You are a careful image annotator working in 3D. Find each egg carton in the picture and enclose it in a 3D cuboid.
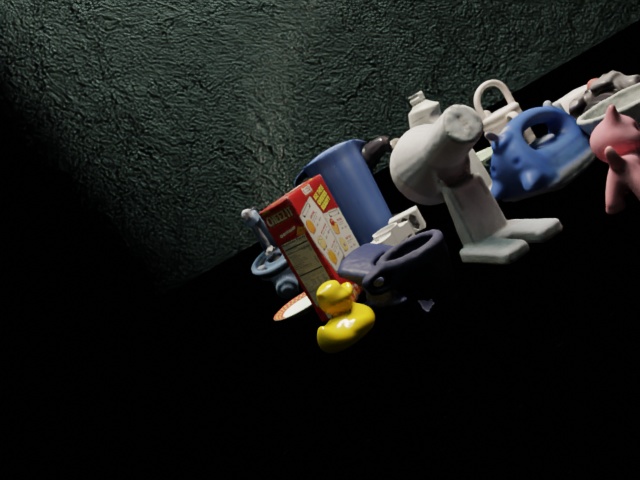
[{"bbox_3d":[0.609,-0.314,1.348,0.150,0.069,0.107,-32,8,-16],"label":"egg carton"}]

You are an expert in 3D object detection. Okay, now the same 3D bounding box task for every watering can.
[{"bbox_3d":[0.431,-0.288,1.375,0.101,0.194,0.172,-34,9,-24],"label":"watering can"}]

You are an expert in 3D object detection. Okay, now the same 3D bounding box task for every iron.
[{"bbox_3d":[0.383,-0.168,0.984,0.259,0.141,0.118,-34,9,-29],"label":"iron"}]

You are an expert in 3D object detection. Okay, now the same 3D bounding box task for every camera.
[{"bbox_3d":[0.544,-0.258,1.111,0.137,0.101,0.142,-36,10,-35],"label":"camera"}]

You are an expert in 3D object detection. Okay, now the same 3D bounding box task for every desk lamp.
[{"bbox_3d":[0.206,-0.081,0.813,0.118,0.213,0.203,-32,8,-14],"label":"desk lamp"}]

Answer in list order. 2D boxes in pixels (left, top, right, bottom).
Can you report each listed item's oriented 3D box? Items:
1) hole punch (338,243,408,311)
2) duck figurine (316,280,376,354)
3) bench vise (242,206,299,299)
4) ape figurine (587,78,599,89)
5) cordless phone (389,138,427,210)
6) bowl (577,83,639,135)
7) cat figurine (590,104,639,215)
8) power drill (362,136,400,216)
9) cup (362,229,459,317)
[{"bbox_3d":[0.097,0.046,0.862,0.100,0.091,0.109,-23,10,41],"label":"hole punch"},{"bbox_3d":[0.024,0.101,0.804,0.077,0.086,0.105,-23,11,42],"label":"duck figurine"},{"bbox_3d":[-0.119,0.024,1.323,0.121,0.220,0.207,-32,8,-11],"label":"bench vise"},{"bbox_3d":[0.599,-0.302,1.218,0.076,0.092,0.078,-25,9,30],"label":"ape figurine"},{"bbox_3d":[0.246,-0.180,1.402,0.094,0.185,0.148,-23,10,40],"label":"cordless phone"},{"bbox_3d":[0.525,-0.207,0.956,0.167,0.075,0.167,-29,8,5],"label":"bowl"},{"bbox_3d":[0.377,-0.110,0.720,0.067,0.118,0.128,-24,10,39],"label":"cat figurine"},{"bbox_3d":[0.119,-0.121,1.415,0.229,0.208,0.076,-25,10,33],"label":"power drill"},{"bbox_3d":[0.119,0.054,0.711,0.118,0.095,0.091,-31,8,-10],"label":"cup"}]
